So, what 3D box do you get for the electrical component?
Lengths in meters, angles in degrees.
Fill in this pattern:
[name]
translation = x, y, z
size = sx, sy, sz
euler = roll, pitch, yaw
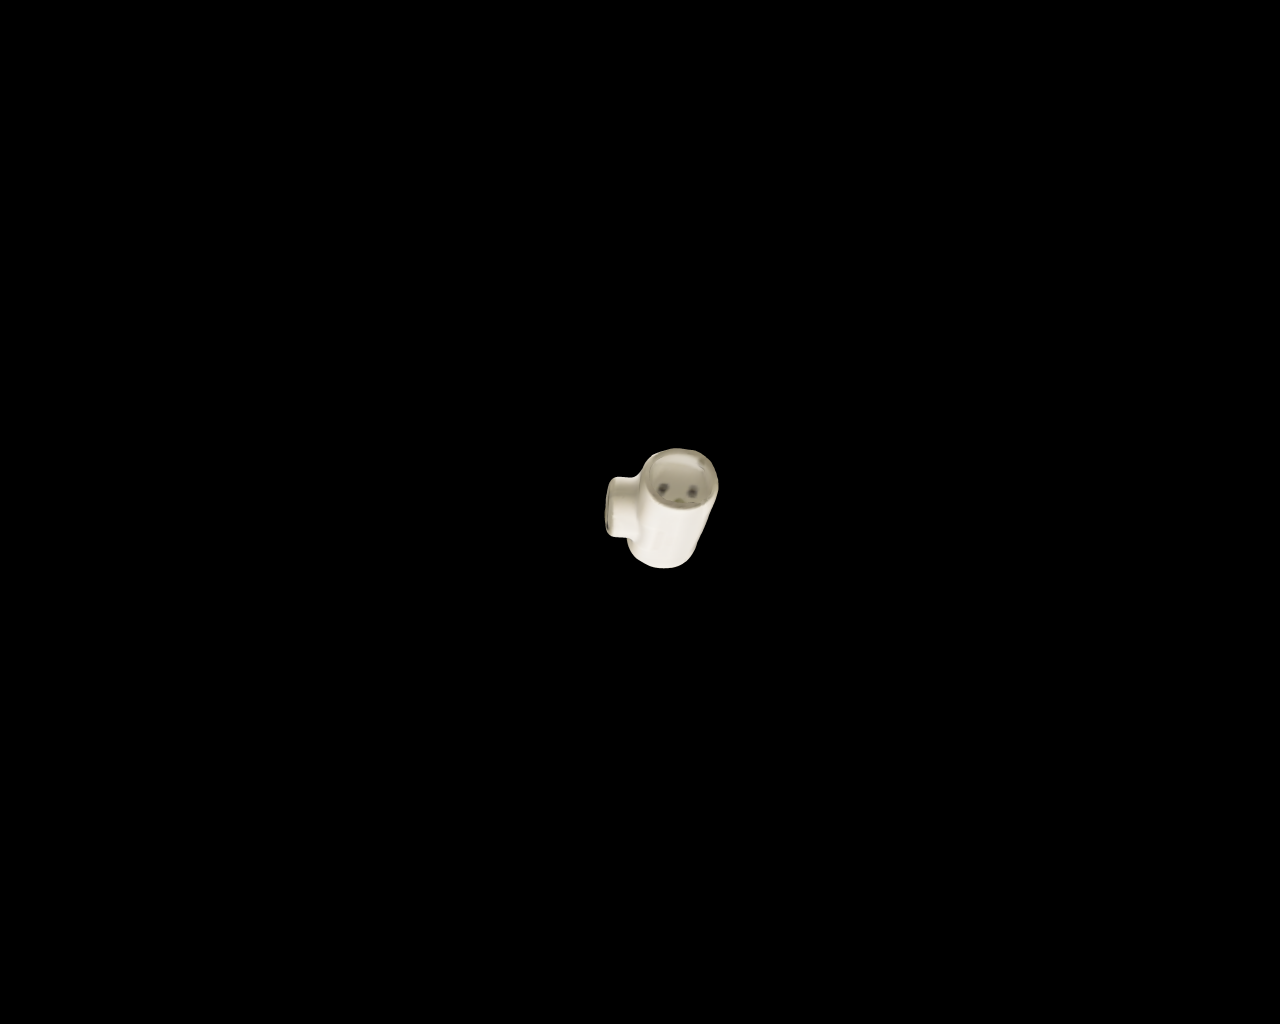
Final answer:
[electrical component]
translation = 0.001, -0.003, 0.650
size = 0.079, 0.043, 0.077
euler = 4, -29, -6
